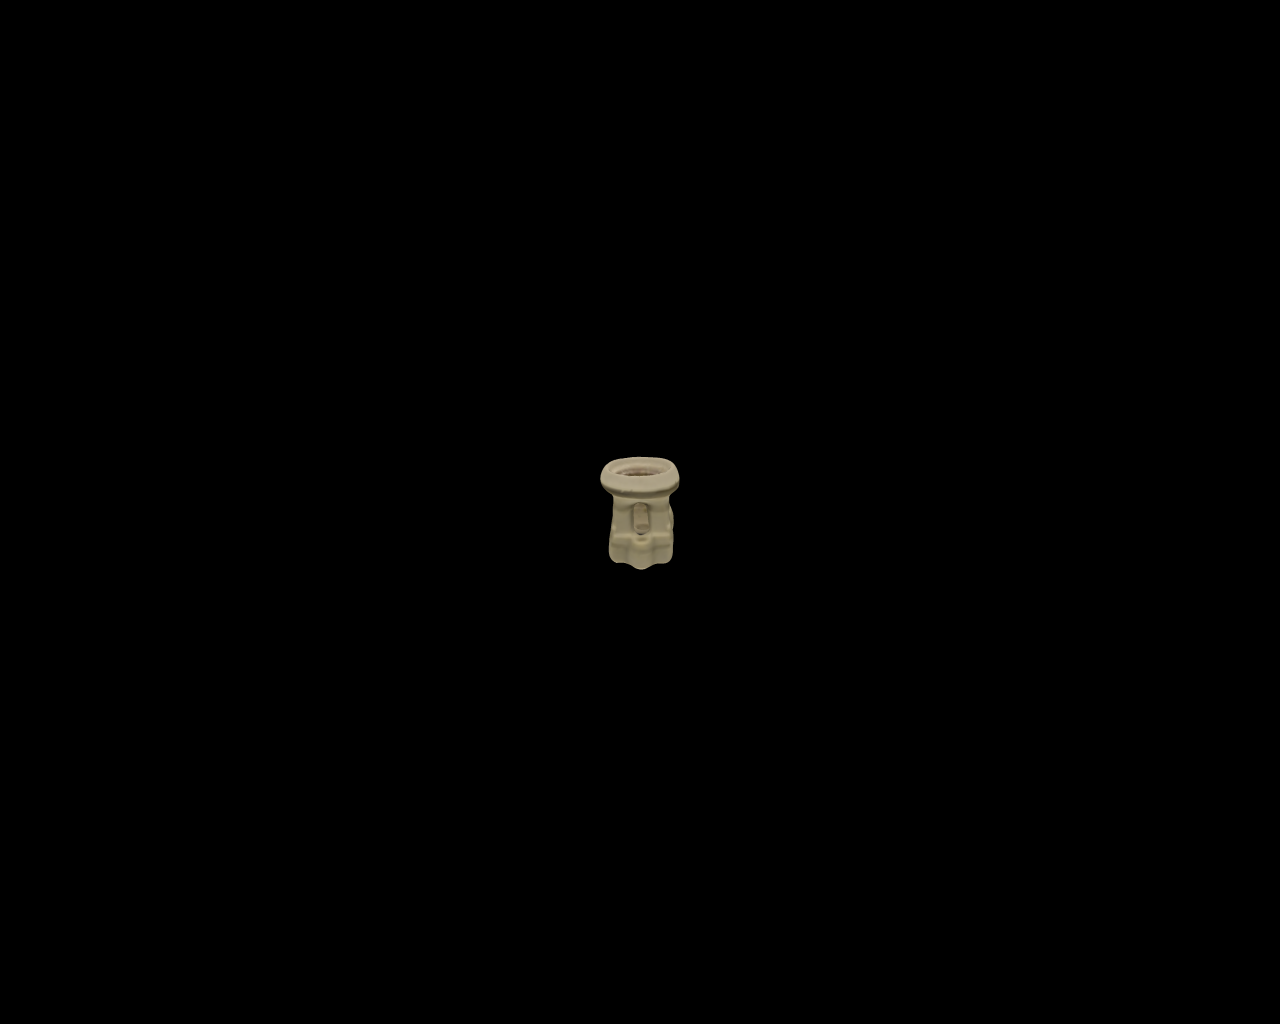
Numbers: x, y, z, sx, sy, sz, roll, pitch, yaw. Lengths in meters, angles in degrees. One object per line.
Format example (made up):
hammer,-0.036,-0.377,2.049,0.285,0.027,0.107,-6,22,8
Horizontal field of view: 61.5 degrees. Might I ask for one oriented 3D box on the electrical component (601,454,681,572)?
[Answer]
electrical component,0.001,-0.003,0.650,0.048,0.055,0.066,0,21,0
